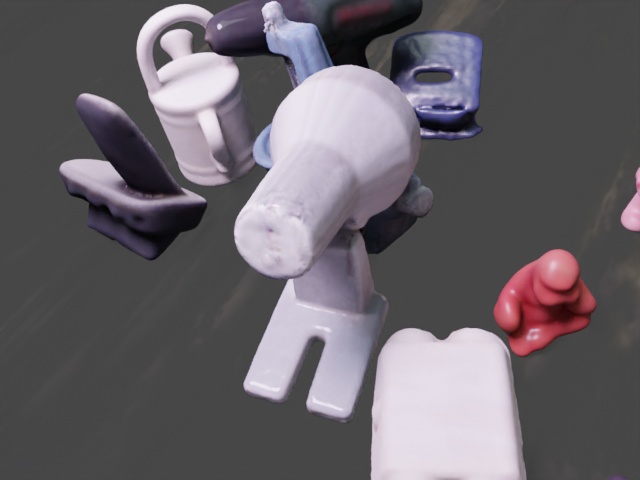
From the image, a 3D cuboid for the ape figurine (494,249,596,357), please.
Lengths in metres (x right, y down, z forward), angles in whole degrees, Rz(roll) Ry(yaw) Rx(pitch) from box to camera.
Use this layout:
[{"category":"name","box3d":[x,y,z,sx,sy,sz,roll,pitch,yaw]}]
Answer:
[{"category":"ape figurine","box3d":[0.185,0.044,0.466,0.077,0.092,0.076,9,53,16]}]

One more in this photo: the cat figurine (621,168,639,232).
[{"category":"cat figurine","box3d":[0.324,-0.061,0.513,0.067,0.118,0.128,18,56,23]}]

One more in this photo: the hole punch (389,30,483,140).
[{"category":"hole punch","box3d":[0.134,-0.177,0.657,0.108,0.091,0.101,3,51,12]}]

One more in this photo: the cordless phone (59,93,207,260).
[{"category":"cordless phone","box3d":[-0.205,-0.081,0.572,0.147,0.185,0.094,20,57,24]}]

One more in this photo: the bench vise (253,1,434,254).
[{"category":"bench vise","box3d":[0.021,-0.105,0.533,0.206,0.220,0.122,18,56,23]}]

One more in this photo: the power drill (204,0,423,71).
[{"category":"power drill","box3d":[0.007,-0.175,0.599,0.230,0.209,0.075,-32,53,-16]}]

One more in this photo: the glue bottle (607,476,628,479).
[{"category":"glue bottle","box3d":[0.146,0.164,0.320,0.078,0.173,0.037,-22,51,-9]}]

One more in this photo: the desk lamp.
[{"category":"desk lamp","box3d":[0.004,0.002,0.451,0.117,0.214,0.203,10,53,17]}]

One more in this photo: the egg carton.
[{"category":"egg carton","box3d":[0.091,0.134,0.422,0.107,0.069,0.150,-2,51,8]}]

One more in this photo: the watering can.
[{"category":"watering can","box3d":[-0.137,-0.164,0.624,0.101,0.194,0.172,-39,55,-21]}]
